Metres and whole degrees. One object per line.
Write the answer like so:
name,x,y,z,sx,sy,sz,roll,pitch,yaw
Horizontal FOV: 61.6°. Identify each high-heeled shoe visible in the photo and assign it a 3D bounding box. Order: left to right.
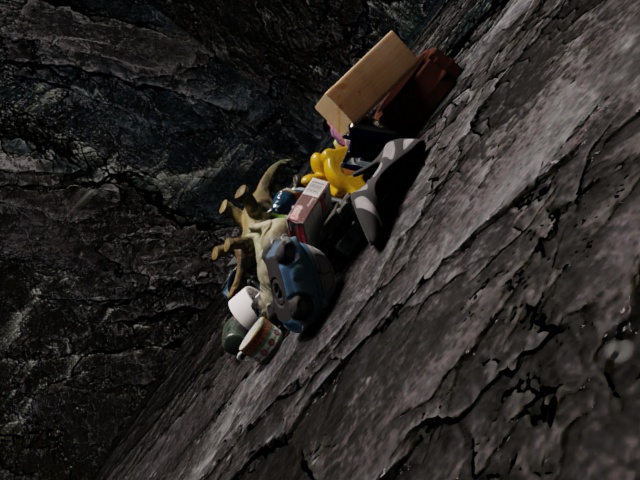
high-heeled shoe,0.128,-0.086,0.901,0.145,0.086,0.249,-20,38,12

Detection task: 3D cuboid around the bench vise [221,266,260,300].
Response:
bench vise,-0.181,0.095,1.538,0.223,0.128,0.241,-46,28,-12

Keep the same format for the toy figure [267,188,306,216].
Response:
toy figure,-0.049,-0.069,1.008,0.064,0.058,0.154,-33,-10,19

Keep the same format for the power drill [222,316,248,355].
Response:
power drill,-0.165,0.167,1.290,0.207,0.086,0.232,-47,9,8

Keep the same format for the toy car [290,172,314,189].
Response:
toy car,-0.033,-0.131,1.351,0.202,0.089,0.053,149,118,-77

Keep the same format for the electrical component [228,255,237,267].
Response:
electrical component,-0.199,0.042,1.456,0.075,0.047,0.119,-19,29,36

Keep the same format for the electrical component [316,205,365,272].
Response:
electrical component,0.038,-0.003,0.981,0.115,0.058,0.134,-56,10,-5

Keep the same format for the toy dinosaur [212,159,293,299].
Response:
toy dinosaur,-0.162,-0.052,1.419,0.105,0.198,0.471,-16,53,44

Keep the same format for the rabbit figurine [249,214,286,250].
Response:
rabbit figurine,-0.101,-0.009,1.332,0.170,0.159,0.121,-29,16,-34

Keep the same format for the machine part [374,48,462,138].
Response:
machine part,0.214,-0.330,1.218,0.201,0.087,0.201,-50,10,13

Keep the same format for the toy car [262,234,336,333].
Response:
toy car,-0.028,0.065,0.886,0.103,0.161,0.109,-12,-1,-27

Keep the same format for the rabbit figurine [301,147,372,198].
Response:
rabbit figurine,0.042,-0.125,1.203,0.173,0.162,0.122,101,-172,-69

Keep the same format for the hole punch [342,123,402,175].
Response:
hole punch,0.105,-0.174,1.080,0.116,0.142,0.092,-2,-80,-81

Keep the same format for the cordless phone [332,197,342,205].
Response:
cordless phone,-0.001,-0.003,1.129,0.147,0.088,0.184,17,100,38

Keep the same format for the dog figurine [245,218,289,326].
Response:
dog figurine,-0.073,0.065,1.031,0.172,0.121,0.190,128,137,-69

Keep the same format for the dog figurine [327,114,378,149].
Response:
dog figurine,0.094,-0.238,1.281,0.108,0.191,0.219,-22,26,2

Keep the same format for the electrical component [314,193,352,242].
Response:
electrical component,0.024,-0.039,0.934,0.094,0.021,0.063,-50,9,24
